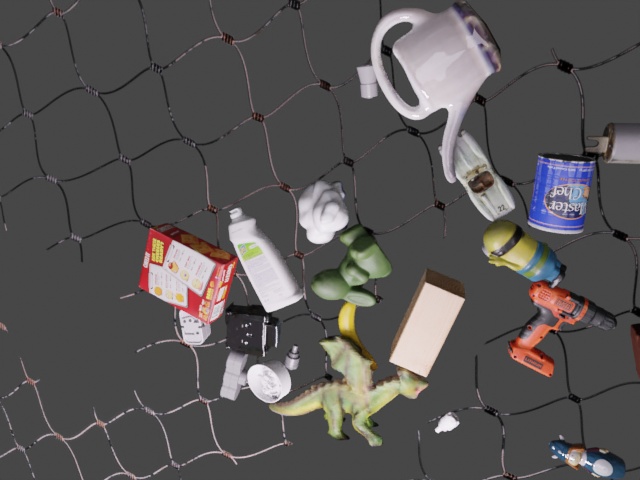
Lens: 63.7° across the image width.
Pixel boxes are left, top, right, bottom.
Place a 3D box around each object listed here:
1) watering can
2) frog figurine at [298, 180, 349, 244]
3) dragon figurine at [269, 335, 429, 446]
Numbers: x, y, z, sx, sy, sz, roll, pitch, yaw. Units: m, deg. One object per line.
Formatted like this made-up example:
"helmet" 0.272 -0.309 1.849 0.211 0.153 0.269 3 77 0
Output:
"watering can" 0.245 -0.303 0.993 0.222 0.105 0.347 -30 93 17
"frog figurine" 0.003 -0.055 1.089 0.123 0.161 0.135 16 109 8
"dragon figurine" 0.049 0.338 1.219 0.410 0.123 0.241 3 99 23
